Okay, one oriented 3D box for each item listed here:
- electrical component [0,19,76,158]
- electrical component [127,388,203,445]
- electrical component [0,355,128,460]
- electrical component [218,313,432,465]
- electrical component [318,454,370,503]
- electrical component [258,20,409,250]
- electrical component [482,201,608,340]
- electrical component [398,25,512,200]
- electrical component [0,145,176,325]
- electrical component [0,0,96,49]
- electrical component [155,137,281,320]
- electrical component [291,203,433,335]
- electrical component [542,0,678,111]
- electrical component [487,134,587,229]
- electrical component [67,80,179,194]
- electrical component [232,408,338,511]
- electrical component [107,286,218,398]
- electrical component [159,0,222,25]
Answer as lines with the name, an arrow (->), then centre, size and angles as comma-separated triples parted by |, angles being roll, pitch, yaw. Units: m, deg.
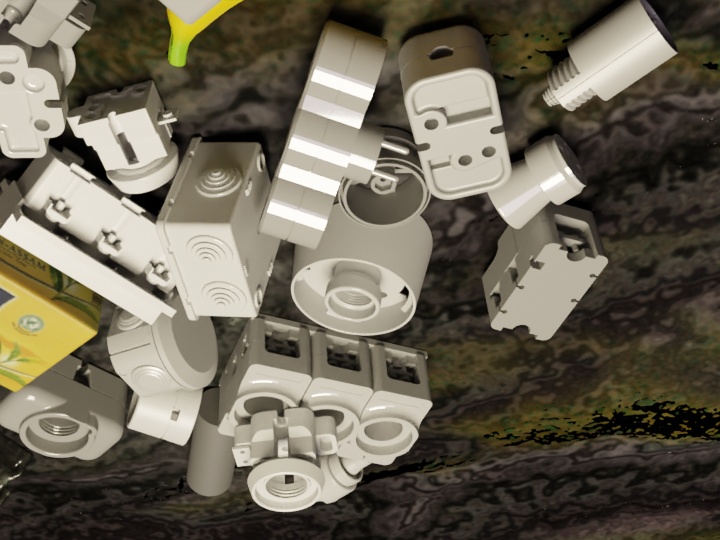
electrical component -> -0.200, -0.114, 0.634 | 0.058, 0.057, 0.078 | -1, 135, -3
electrical component -> -0.157, 0.107, 0.860 | 0.047, 0.055, 0.055 | 17, 131, -16
electrical component -> -0.235, 0.108, 0.849 | 0.095, 0.059, 0.054 | 32, 125, -30
electrical component -> -0.029, 0.100, 0.857 | 0.150, 0.061, 0.089 | 14, 132, -18
electrical component -> -0.017, 0.175, 0.946 | 0.062, 0.043, 0.043 | -35, 128, 25
electrical component -> -0.007, -0.075, 0.661 | 0.074, 0.052, 0.138 | 18, 110, -7
electrical component -> 0.130, -0.003, 0.772 | 0.050, 0.055, 0.089 | 14, 132, -17
electrical component -> 0.059, -0.100, 0.667 | 0.054, 0.059, 0.095 | -12, 134, 8
electrical component -> -0.173, -0.025, 0.715 | 0.121, 0.079, 0.063 | 36, 93, -33
electrical component -> -0.175, -0.165, 0.586 | 0.078, 0.058, 0.057 | 30, 128, -30
electrical component -> -0.088, -0.027, 0.702 | 0.048, 0.099, 0.099 | 1, 136, 12
electrical component -> 0.000, 0.000, 0.776 | 0.099, 0.064, 0.099 | 7, 142, 5
electrical component -> 0.148, -0.127, 0.659 | 0.081, 0.043, 0.043 | -34, 128, 26
electrical component -> 0.118, -0.060, 0.722 | 0.055, 0.045, 0.045 | -31, 129, 24
electrical component -> -0.143, -0.082, 0.679 | 0.066, 0.048, 0.055 | -13, 127, 8
electrical component -> -0.056, 0.144, 0.812 | 0.078, 0.057, 0.058 | -6, 135, 2
electrical component -> -0.143, 0.052, 0.789 | 0.051, 0.080, 0.080 | -17, 134, 20
electrical component -> -0.099, -0.195, 0.526 | 0.056, 0.108, 0.109 | -31, 129, 27
